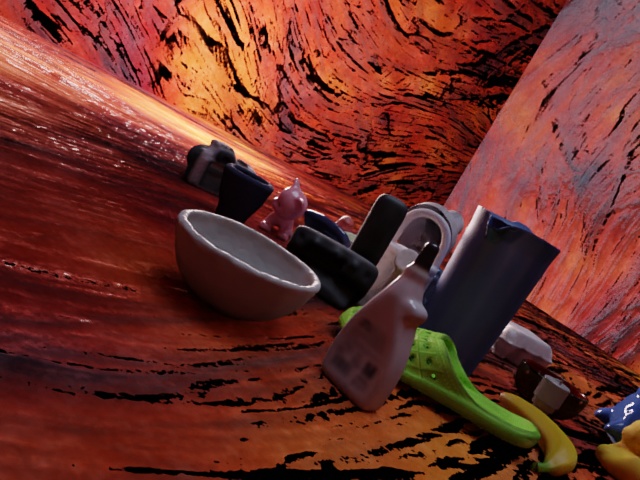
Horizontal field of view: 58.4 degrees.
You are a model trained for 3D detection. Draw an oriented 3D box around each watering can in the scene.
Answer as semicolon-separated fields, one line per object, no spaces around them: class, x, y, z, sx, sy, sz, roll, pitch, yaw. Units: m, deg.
watering can;0.143;0.041;0.934;0.101;0.194;0.172;28;9;-12

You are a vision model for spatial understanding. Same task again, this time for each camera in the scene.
camera;-0.214;-0.157;1.202;0.144;0.101;0.136;23;11;-36

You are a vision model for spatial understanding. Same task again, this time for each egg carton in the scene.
egg carton;0.412;0.219;1.205;0.151;0.069;0.107;26;10;-24

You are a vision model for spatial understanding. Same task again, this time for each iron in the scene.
iron;0.586;0.330;0.911;0.258;0.141;0.119;32;9;12

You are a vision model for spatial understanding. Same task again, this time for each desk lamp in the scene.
desk lamp;0.225;0.025;1.222;0.117;0.213;0.204;34;10;24

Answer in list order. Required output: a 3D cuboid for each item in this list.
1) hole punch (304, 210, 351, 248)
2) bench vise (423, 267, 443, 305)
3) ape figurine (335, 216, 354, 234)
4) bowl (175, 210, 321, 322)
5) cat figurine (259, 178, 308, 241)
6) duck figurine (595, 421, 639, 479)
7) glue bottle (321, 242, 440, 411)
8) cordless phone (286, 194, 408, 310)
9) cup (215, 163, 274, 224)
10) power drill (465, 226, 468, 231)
hole punch;0.010;0.004;1.053;0.108;0.091;0.101;34;10;26
bench vise;0.296;0.079;1.129;0.208;0.219;0.121;23;11;-37
ape figurine;0.039;-0.010;1.221;0.078;0.092;0.076;28;9;-11
bowl;-0.087;0.038;0.610;0.167;0.074;0.167;29;9;-5
cat figurine;-0.061;-0.064;1.118;0.067;0.117;0.128;29;9;-4
duck figurine;0.450;0.301;0.821;0.077;0.086;0.105;33;10;21
glue bottle;0.070;0.078;0.568;0.037;0.173;0.077;20;13;-48
cordless phone;0.039;-0.003;0.877;0.147;0.185;0.094;29;9;-1
cup;-0.145;-0.077;0.999;0.092;0.095;0.117;25;10;-30
power drill;0.362;0.086;1.339;0.076;0.208;0.229;25;10;-27
